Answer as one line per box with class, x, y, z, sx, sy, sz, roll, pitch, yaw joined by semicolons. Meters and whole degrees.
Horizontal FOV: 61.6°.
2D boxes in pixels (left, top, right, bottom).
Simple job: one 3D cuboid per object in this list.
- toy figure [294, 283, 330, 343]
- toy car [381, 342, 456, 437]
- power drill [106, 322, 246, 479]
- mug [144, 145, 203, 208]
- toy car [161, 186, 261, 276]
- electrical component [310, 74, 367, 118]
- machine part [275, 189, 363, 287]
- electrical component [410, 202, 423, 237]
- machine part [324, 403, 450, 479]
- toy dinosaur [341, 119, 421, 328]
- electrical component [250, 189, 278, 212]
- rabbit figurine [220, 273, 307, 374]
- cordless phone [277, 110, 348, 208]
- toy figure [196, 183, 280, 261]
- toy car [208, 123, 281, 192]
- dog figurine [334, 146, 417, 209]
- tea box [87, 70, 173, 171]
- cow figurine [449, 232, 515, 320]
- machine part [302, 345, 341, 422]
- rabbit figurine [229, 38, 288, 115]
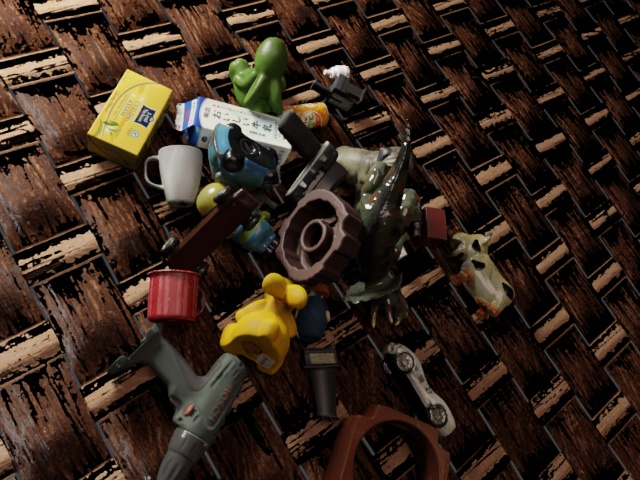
toy figure;-0.014;0.118;1.039;0.064;0.058;0.154;18;59;-22
toy car;0.187;0.287;1.040;0.056;0.073;0.201;-27;81;-25
power drill;-0.244;0.252;0.876;0.207;0.086;0.232;39;59;1
mug;-0.275;-0.118;1.017;0.109;0.081;0.107;0;78;-27
toy car;-0.195;-0.014;0.967;0.202;0.053;0.089;-44;109;10
electrical component;0.039;-0.341;1.242;0.119;0.075;0.048;25;63;-8
machine part;-0.002;-0.003;0.971;0.056;0.179;0.179;26;58;-42
electrical component;0.186;-0.058;1.189;0.078;0.045;0.102;0;67;21
machine part;0.119;0.411;0.955;0.201;0.087;0.201;25;60;-11
toy dinosaur;0.112;-0.008;1.010;0.131;0.404;0.192;7;41;12
electrical component;-0.136;-0.079;1.090;0.094;0.021;0.063;34;60;-5
rabbit figurine;-0.088;0.126;0.967;0.122;0.162;0.173;26;43;3
cordless phone;-0.042;-0.153;1.057;0.146;0.089;0.184;-53;136;-6
toy figure;-0.153;-0.038;1.028;0.180;0.089;0.082;38;52;-1
toy car;-0.157;-0.146;1.046;0.161;0.103;0.109;26;42;-37
dog figurine;0.096;-0.164;1.124;0.172;0.190;0.121;31;61;-6
tea box;-0.363;-0.230;1.034;0.098;0.068;0.169;22;61;-12
cow figurine;0.359;0.066;1.198;0.127;0.085;0.195;-31;80;-23
machine part;0.007;0.266;0.998;0.084;0.039;0.139;2;66;-30
rabbit figurine;-0.123;-0.338;1.117;0.121;0.170;0.159;9;65;-18
